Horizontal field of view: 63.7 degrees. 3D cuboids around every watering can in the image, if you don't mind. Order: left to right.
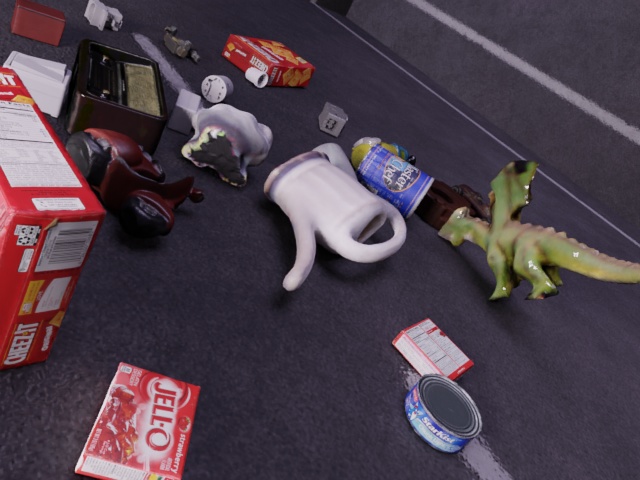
[{"bbox_3d":[0.002,-0.039,0.783,0.227,0.102,0.351,40,31,21],"label":"watering can"}]

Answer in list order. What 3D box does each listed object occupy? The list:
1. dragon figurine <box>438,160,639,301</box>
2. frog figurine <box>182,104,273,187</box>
[{"bbox_3d":[0.361,-0.023,0.909,0.122,0.406,0.244,-7,83,-29],"label":"dragon figurine"},{"bbox_3d":[-0.144,-0.182,0.866,0.137,0.120,0.163,12,39,5],"label":"frog figurine"}]
